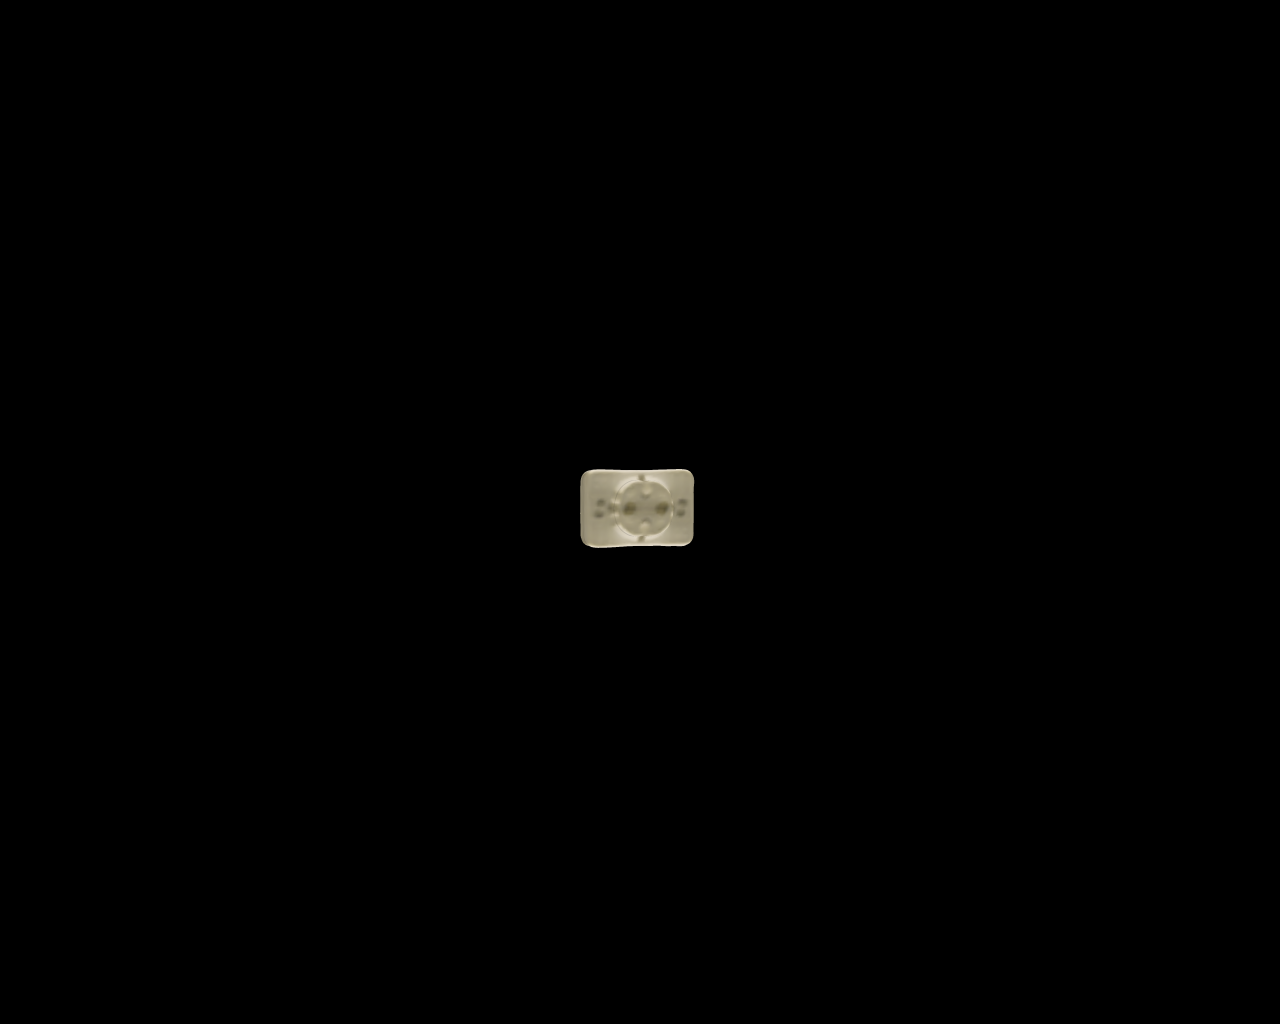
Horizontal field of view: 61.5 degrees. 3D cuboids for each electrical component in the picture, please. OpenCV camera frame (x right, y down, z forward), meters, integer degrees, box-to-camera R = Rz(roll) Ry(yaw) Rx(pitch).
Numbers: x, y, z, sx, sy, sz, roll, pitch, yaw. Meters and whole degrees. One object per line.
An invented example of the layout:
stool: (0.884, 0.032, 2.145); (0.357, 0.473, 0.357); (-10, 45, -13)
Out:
electrical component: (0.001, -0.003, 0.650); (0.066, 0.047, 0.076); (0, 0, -9)
